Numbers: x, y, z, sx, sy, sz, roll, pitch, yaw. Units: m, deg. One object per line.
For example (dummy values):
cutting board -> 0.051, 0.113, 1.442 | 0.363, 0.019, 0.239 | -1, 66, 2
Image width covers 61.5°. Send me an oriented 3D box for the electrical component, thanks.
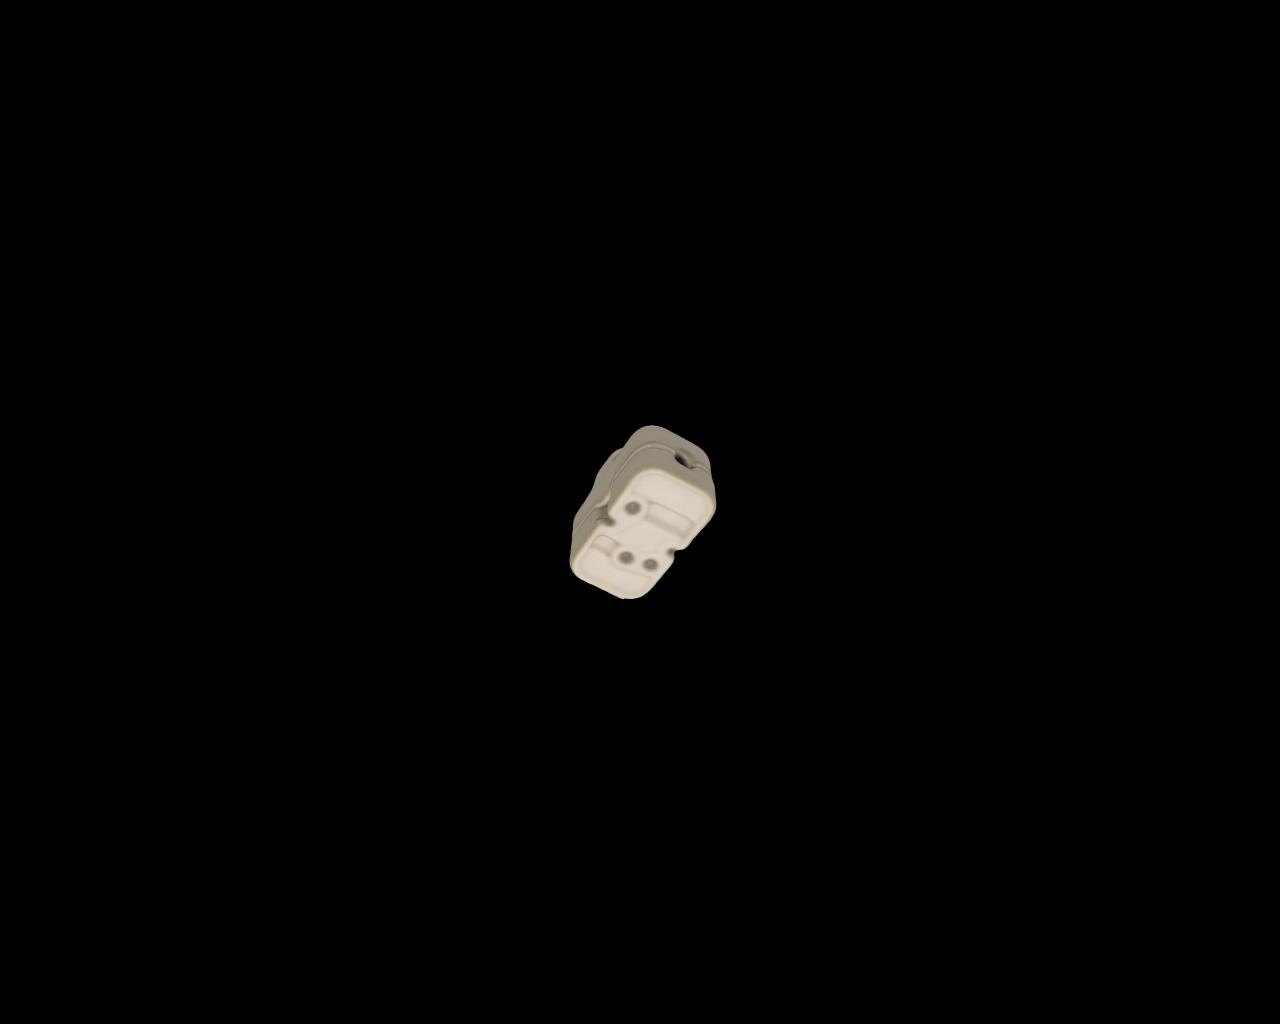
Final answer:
electrical component -> 0.001, -0.003, 0.650 | 0.054, 0.095, 0.059 | 27, 32, -18
